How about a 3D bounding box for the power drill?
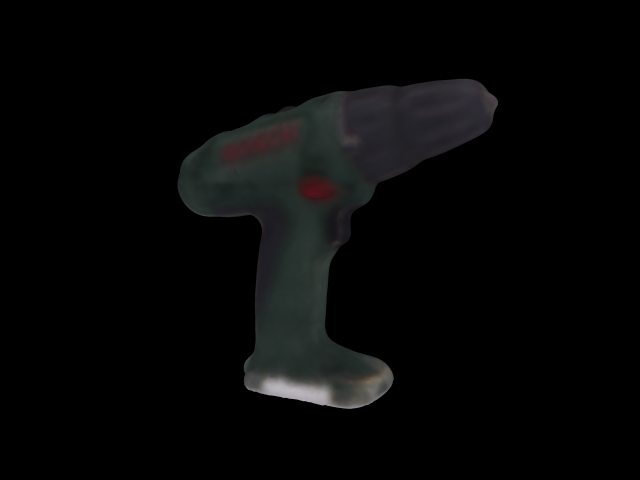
[{"bbox_3d":[0.004,0.001,0.400,0.228,0.208,0.076,3,7,26],"label":"power drill"}]
